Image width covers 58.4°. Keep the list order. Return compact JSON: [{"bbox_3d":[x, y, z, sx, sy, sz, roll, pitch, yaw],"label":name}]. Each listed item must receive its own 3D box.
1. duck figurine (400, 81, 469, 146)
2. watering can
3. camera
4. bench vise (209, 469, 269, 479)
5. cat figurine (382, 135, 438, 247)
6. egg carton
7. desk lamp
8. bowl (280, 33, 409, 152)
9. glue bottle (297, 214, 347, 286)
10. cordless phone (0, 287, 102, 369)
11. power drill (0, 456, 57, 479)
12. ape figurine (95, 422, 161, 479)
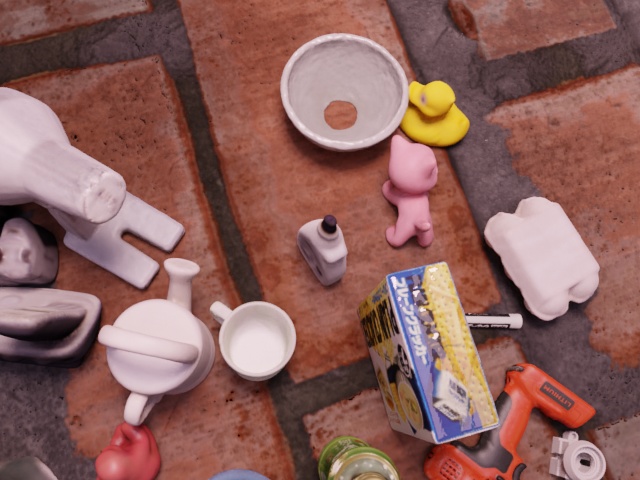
[{"bbox_3d":[0.156,-0.177,0.770,0.104,0.086,0.077,27,75,3],"label":"duck figurine"},{"bbox_3d":[-0.174,0.107,0.614,0.101,0.194,0.173,-5,76,-5],"label":"watering can"},{"bbox_3d":[-0.397,-0.016,0.677,0.143,0.101,0.137,-1,75,-5],"label":"camera"},{"bbox_3d":[-0.046,0.290,0.563,0.207,0.219,0.121,-3,76,-5],"label":"bench vise"},{"bbox_3d":[0.119,-0.064,0.721,0.067,0.117,0.128,-5,76,-5],"label":"cat figurine"},{"bbox_3d":[0.284,0.021,0.737,0.107,0.069,0.150,-28,79,-11],"label":"egg carton"},{"bbox_3d":[-0.273,-0.054,0.638,0.203,0.213,0.118,29,75,4],"label":"desk lamp"},{"bbox_3d":[0.030,-0.185,0.768,0.167,0.074,0.167,1,75,-4],"label":"bowl"},{"bbox_3d":[0.006,0.002,0.666,0.037,0.173,0.078,-29,79,-11],"label":"glue bottle"},{"bbox_3d":[-0.329,0.085,0.612,0.147,0.185,0.094,3,75,-3],"label":"cordless phone"},{"bbox_3d":[-0.314,0.278,0.551,0.229,0.208,0.076,39,76,6],"label":"power drill"},{"bbox_3d":[-0.217,0.243,0.628,0.076,0.092,0.078,43,77,7],"label":"ape figurine"}]
